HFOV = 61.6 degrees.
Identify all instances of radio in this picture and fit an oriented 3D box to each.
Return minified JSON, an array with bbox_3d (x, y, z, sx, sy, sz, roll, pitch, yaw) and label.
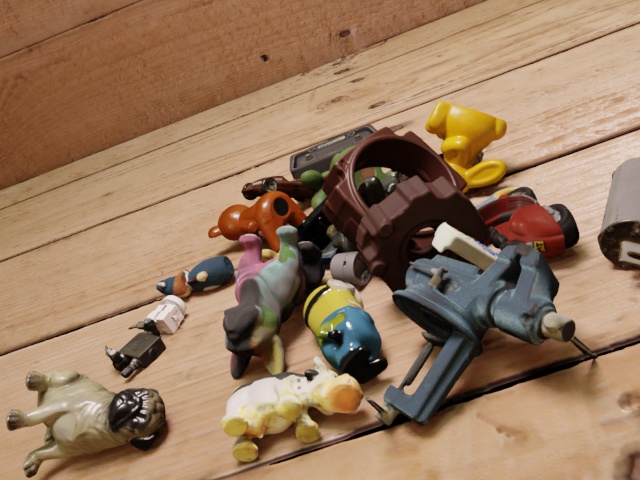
[{"bbox_3d":[0.042,-0.198,1.302,0.230,0.073,0.131,-20,26,4],"label":"radio"}]

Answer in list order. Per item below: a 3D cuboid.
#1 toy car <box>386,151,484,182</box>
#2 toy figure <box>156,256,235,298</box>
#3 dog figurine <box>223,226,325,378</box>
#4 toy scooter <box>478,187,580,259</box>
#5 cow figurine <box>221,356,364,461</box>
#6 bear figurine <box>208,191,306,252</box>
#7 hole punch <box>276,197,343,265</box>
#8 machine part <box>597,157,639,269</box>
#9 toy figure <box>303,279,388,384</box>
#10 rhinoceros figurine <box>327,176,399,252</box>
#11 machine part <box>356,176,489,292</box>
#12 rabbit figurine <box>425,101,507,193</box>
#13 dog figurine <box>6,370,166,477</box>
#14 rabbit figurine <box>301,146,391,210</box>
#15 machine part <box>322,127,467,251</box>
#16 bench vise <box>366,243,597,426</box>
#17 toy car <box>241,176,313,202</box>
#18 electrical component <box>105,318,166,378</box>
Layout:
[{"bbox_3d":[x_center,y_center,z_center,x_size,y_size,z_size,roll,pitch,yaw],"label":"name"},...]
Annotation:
[{"bbox_3d":[0.229,-0.146,1.085,0.202,0.056,0.073,-15,21,12],"label":"toy car"},{"bbox_3d":[-0.240,0.076,1.024,0.154,0.064,0.058,-22,63,11],"label":"toy figure"},{"bbox_3d":[-0.071,0.102,0.810,0.109,0.191,0.219,-5,65,25],"label":"dog figurine"},{"bbox_3d":[0.277,-0.018,0.784,0.135,0.075,0.184,-20,23,3],"label":"toy scooter"},{"bbox_3d":[-0.032,0.190,0.644,0.167,0.068,0.098,-19,21,4],"label":"cow figurine"},{"bbox_3d":[-0.127,-0.024,1.092,0.196,0.132,0.120,-22,17,45],"label":"bear figurine"},{"bbox_3d":[-0.002,-0.003,0.978,0.142,0.092,0.116,-51,7,-39],"label":"hole punch"},{"bbox_3d":[0.420,-0.040,0.711,0.079,0.079,0.243,-1,34,37],"label":"machine part"},{"bbox_3d":[0.028,0.117,0.716,0.089,0.082,0.180,-22,29,0],"label":"toy figure"},{"bbox_3d":[0.090,-0.047,0.946,0.073,0.112,0.190,-27,28,50],"label":"rhinoceros figurine"},{"bbox_3d":[0.143,0.001,0.739,0.179,0.179,0.056,-23,30,-2],"label":"machine part"},{"bbox_3d":[0.260,-0.148,0.985,0.162,0.173,0.122,23,7,12],"label":"rabbit figurine"},{"bbox_3d":[-0.305,0.233,0.757,0.191,0.121,0.172,-9,29,-5],"label":"dog figurine"},{"bbox_3d":[0.043,-0.110,1.084,0.159,0.121,0.170,-25,1,-29],"label":"rabbit figurine"},{"bbox_3d":[0.122,-0.069,0.856,0.201,0.201,0.087,-38,-12,-31],"label":"machine part"},{"bbox_3d":[0.153,0.112,0.599,0.224,0.128,0.240,26,73,45],"label":"bench vise"},{"bbox_3d":[-0.076,-0.112,1.165,0.202,0.053,0.089,-1,-1,-39],"label":"toy car"},{"bbox_3d":[-0.308,0.178,0.897,0.078,0.045,0.102,4,36,44],"label":"electrical component"}]
